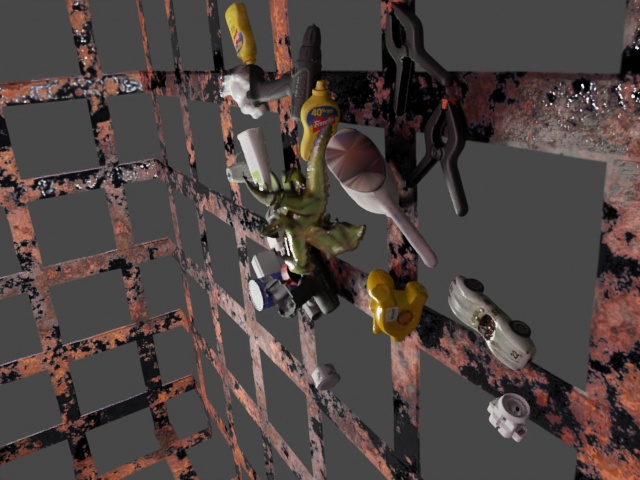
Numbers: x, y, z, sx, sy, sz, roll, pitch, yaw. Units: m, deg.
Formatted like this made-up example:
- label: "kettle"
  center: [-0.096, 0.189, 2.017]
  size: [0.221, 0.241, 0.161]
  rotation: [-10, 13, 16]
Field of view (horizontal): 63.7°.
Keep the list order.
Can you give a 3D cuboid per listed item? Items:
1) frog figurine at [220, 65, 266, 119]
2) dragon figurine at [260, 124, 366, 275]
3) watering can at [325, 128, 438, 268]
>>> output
- label: "frog figurine"
  center: [-0.224, -0.464, 1.610]
  size: [0.159, 0.125, 0.134]
  rotation: [33, 133, 1]
- label: "dragon figurine"
  center: [0.004, -0.064, 1.280]
  size: [0.403, 0.242, 0.125]
  rotation: [-53, 12, 29]
- label: "watering can"
  center: [0.122, -0.100, 1.068]
  size: [0.353, 0.104, 0.221]
  rotation: [53, -174, 26]
